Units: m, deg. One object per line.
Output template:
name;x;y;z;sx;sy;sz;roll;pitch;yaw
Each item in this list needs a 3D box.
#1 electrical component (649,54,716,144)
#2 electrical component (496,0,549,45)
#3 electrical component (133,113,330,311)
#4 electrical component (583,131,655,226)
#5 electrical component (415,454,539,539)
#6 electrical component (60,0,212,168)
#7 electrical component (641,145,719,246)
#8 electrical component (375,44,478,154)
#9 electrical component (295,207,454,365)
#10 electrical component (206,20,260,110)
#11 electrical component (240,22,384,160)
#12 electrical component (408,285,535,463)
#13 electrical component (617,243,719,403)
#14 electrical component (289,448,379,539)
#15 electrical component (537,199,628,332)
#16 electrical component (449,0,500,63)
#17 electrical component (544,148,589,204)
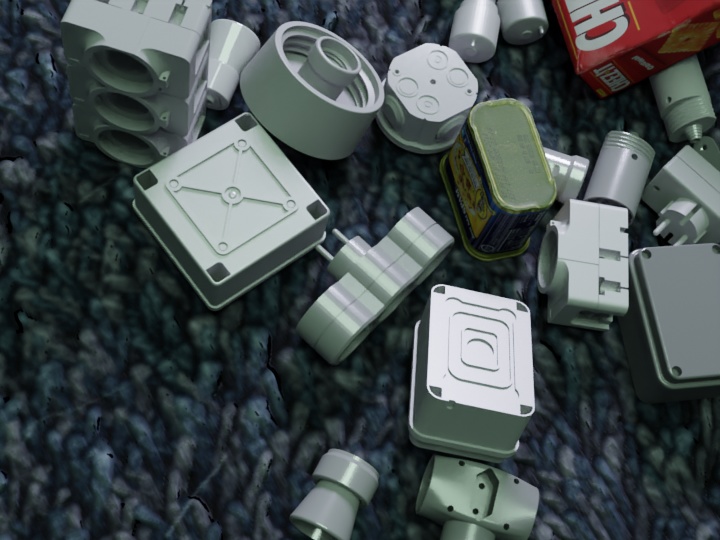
electrical component;0.277;-0.146;0.922;0.043;0.043;0.081;-5;68;-12
electrical component;0.139;-0.234;0.938;0.040;0.040;0.078;-4;67;-11
electrical component;-0.097;-0.044;0.807;0.109;0.056;0.108;-34;76;-21
electrical component;0.214;-0.079;0.882;0.043;0.043;0.081;24;65;1
electrical component;0.077;0.177;0.747;0.077;0.043;0.079;18;65;-1
electrical component;-0.162;-0.140;0.785;0.089;0.150;0.061;17;64;-2
electrical component;0.266;-0.043;0.870;0.083;0.047;0.076;44;61;10
electrical component;0.054;-0.140;0.877;0.080;0.051;0.080;4;66;-8
electrical component;0.000;0.000;0.806;0.074;0.052;0.138;42;67;10
electrical component;-0.112;-0.162;0.865;0.044;0.044;0.065;20;70;-1
electrical component;-0.031;-0.145;0.834;0.108;0.060;0.108;25;39;-22
electrical component;0.078;0.074;0.766;0.078;0.057;0.113;12;43;-5
electrical component;0.248;0.040;0.829;0.078;0.057;0.113;-4;67;-11
electrical component;-0.017;0.157;0.739;0.045;0.045;0.055;28;65;3
electrical component;0.173;-0.004;0.839;0.056;0.050;0.089;9;66;-7
electrical component;0.101;-0.215;0.924;0.040;0.040;0.078;14;65;-4
electrical component;0.158;-0.078;0.875;0.046;0.040;0.040;21;65;5
